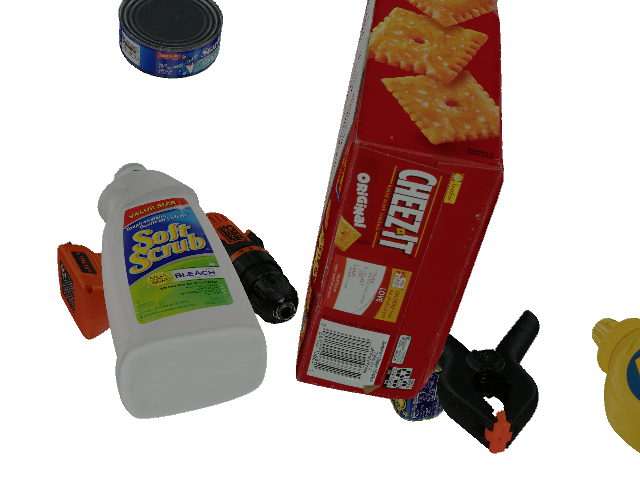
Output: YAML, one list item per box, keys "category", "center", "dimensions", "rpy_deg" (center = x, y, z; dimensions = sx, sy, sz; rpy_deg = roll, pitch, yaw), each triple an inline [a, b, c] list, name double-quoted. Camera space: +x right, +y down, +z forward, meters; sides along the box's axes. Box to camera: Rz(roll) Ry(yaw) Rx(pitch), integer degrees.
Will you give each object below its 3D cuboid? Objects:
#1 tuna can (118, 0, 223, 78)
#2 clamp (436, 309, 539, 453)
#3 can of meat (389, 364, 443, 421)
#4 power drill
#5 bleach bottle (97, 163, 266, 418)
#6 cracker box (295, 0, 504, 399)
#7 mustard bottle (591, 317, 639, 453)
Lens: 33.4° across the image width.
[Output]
- category: "tuna can"
  center: [-0.125, -0.174, 0.889]
  dimensions: [0.086, 0.086, 0.034]
  rpy_deg: [0, -40, -11]
- category: "clamp"
  center: [0.140, 0.104, 0.864]
  dimensions: [0.120, 0.039, 0.171]
  rpy_deg: [-7, 34, -8]
- category: "can of meat"
  center: [0.091, 0.118, 1.066]
  dimensions: [0.057, 0.084, 0.102]
  rpy_deg: [-10, 46, -12]
- category: "power drill"
  center: [-0.131, 0.037, 0.962]
  dimensions: [0.187, 0.057, 0.185]
  rpy_deg: [-9, 26, -26]
- category: "bleach bottle"
  center: [-0.120, 0.018, 0.778]
  dimensions: [0.102, 0.068, 0.251]
  rpy_deg: [-10, 37, -17]
- category: "cracker box"
  center: [0.045, -0.050, 0.557]
  dimensions: [0.072, 0.164, 0.213]
  rpy_deg: [12, 44, -1]
- category: "mustard bottle"
  center: [0.221, 0.098, 0.611]
  dimensions: [0.096, 0.058, 0.192]
  rpy_deg: [-18, 31, -17]
